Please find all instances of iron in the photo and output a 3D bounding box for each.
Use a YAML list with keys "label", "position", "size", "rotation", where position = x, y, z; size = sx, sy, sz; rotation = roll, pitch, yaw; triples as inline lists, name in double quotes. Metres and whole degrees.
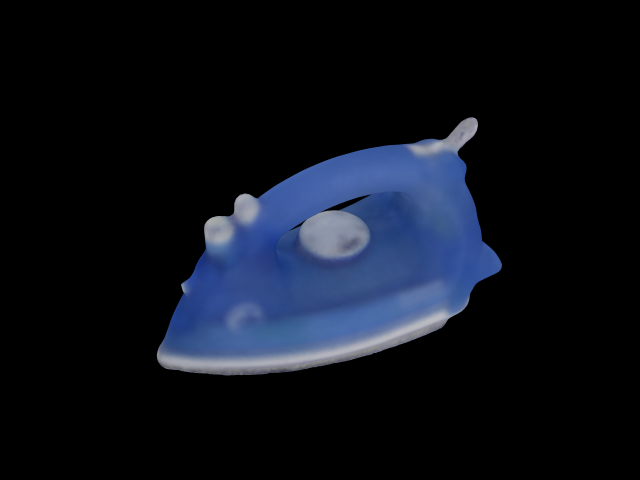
- label: "iron"
  position: [0.004, 0.001, 0.400]
  size: [0.259, 0.141, 0.118]
  rotation: [-18, 44, -19]
